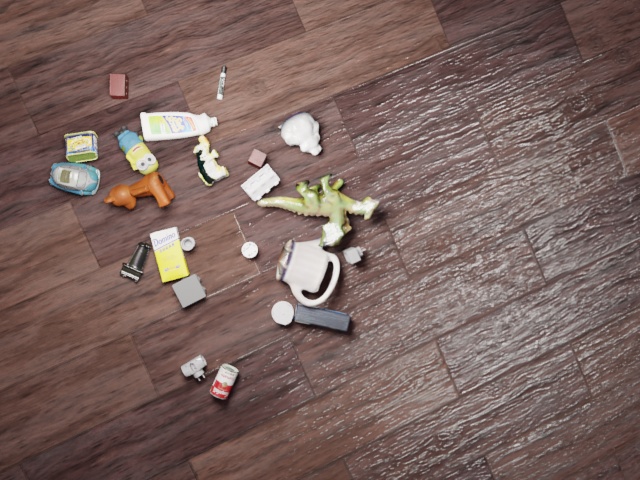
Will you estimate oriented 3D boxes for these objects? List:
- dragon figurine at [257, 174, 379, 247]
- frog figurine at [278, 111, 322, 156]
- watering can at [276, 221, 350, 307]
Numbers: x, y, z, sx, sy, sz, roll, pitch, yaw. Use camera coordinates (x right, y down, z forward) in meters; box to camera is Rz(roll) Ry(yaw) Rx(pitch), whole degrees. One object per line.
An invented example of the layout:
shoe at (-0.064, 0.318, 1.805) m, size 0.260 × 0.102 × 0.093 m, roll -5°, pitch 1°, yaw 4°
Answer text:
dragon figurine at (0.006, -0.092, 1.821) m, size 0.410 × 0.121 × 0.245 m, roll -18°, pitch 81°, yaw -1°
frog figurine at (-0.060, -0.372, 1.836) m, size 0.139 × 0.121 × 0.160 m, roll -29°, pitch 83°, yaw -26°
watering can at (-0.028, 0.060, 1.853) m, size 0.224 × 0.103 × 0.352 m, roll 20°, pitch 74°, yaw -7°
